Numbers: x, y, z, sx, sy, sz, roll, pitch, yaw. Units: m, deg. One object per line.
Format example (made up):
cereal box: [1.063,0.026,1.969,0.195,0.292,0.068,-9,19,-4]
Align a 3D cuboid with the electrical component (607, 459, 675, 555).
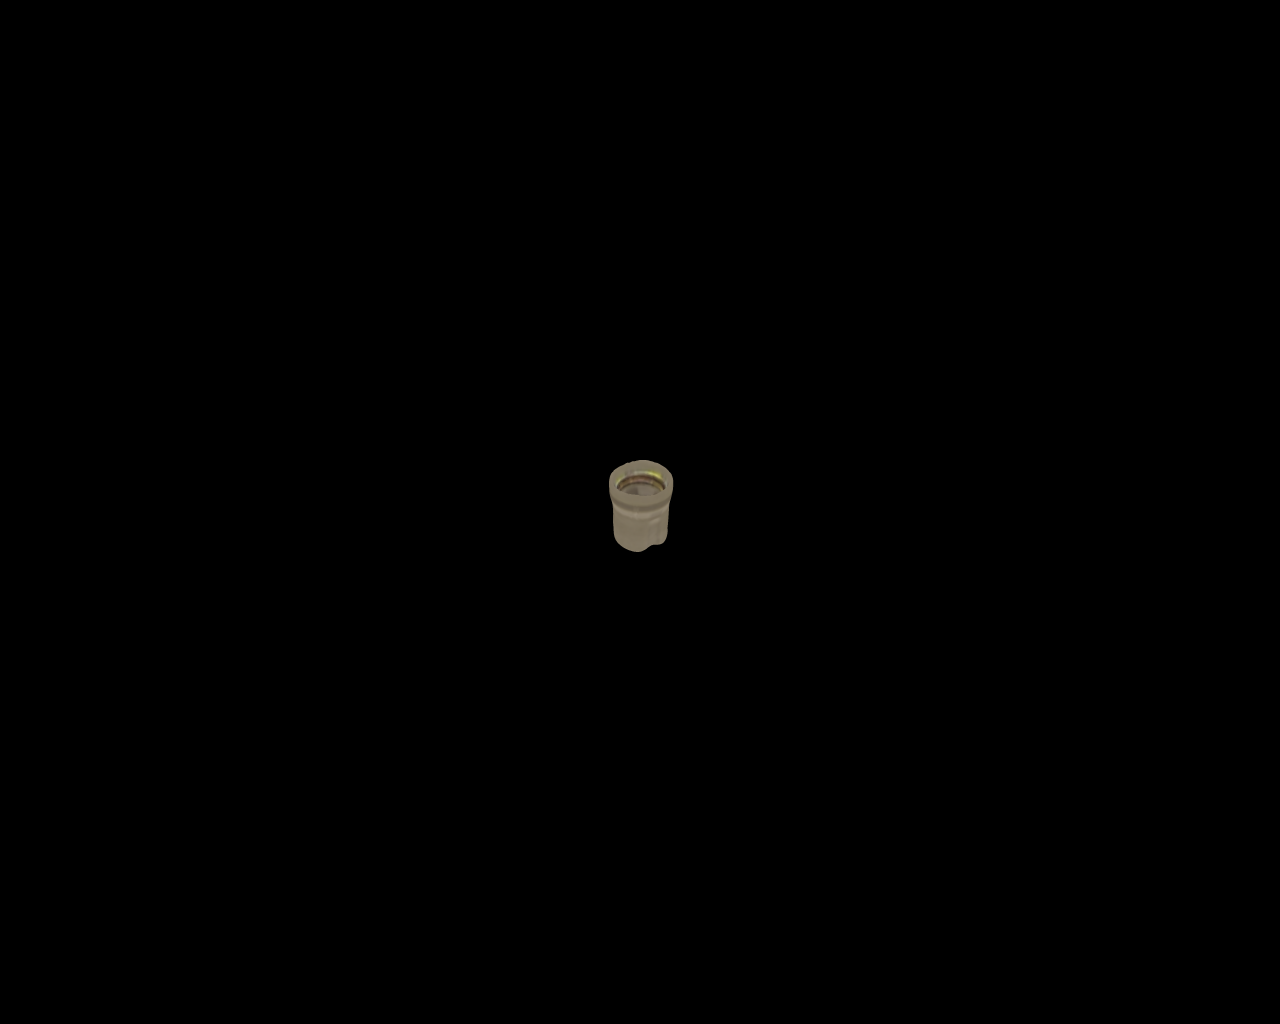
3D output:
electrical component: [0.001,-0.003,0.650,0.040,0.046,0.040,0,36,0]
